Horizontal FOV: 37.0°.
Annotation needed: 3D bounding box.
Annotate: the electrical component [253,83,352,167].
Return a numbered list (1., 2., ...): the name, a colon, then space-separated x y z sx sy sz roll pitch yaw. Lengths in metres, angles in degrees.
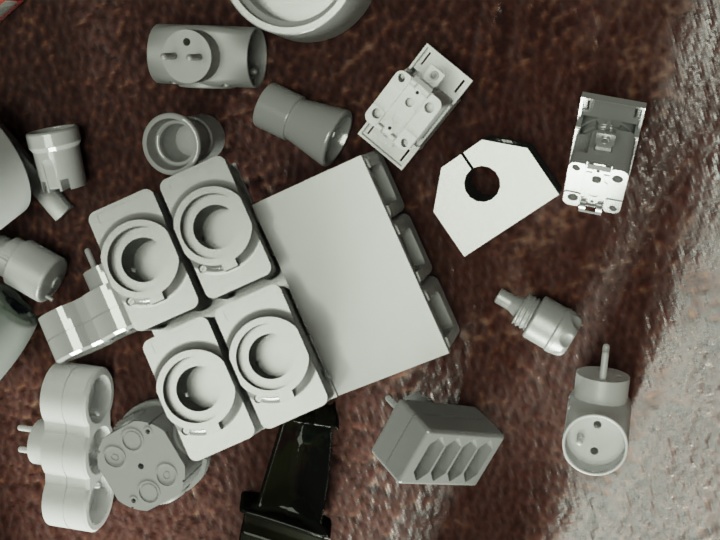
1. electrical component: -0.044 -0.108 0.778 0.065 0.044 0.044 27 106 12

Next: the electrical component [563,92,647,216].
1. electrical component: 0.160 -0.075 0.714 0.042 0.063 0.081 13 146 13

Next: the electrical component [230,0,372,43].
1. electrical component: -0.045 -0.213 0.745 0.108 0.060 0.108 3 102 14

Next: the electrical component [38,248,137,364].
1. electrical component: -0.190 0.013 0.832 0.138 0.052 0.073 -25 87 17

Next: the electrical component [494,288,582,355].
1. electrical component: 0.125 0.033 0.767 0.061 0.035 0.035 31 107 9

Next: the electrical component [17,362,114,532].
1. electrical component: -0.244 0.141 0.872 0.074 0.052 0.138 6 103 13

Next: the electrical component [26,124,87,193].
1. electrical component: -0.233 -0.086 0.830 0.040 0.040 0.046 -5 106 15

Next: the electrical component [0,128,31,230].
1. electrical component: -0.299 -0.078 0.823 0.108 0.060 0.108 28 138 27

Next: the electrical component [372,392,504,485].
1. electrical component: 0.047 0.115 0.788 0.076 0.083 0.047 44 113 43

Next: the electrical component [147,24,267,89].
1. electrical component: -0.115 -0.152 0.765 0.077 0.079 0.044 5 103 14

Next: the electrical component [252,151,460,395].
1. electrical component: 0.000 0.000 0.777 0.089 0.062 0.150 -23 95 17

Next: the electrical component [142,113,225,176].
1. electrical component: -0.125 -0.095 0.787 0.044 0.065 0.044 3 102 14

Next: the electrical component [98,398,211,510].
1. electrical component: -0.163 0.146 0.853 0.080 0.051 0.080 3 102 13

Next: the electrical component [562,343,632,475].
1. electrical component: 0.166 0.091 0.746 0.043 0.077 0.079 7 103 13

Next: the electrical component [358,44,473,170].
1. electrical component: 0.035 -0.112 0.745 0.042 0.064 0.081 40 108 5

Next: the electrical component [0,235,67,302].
1. electrical component: -0.271 -0.006 0.855 0.078 0.040 0.040 28 107 7

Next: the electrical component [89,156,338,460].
1. electrical component: -0.104 0.027 0.757 0.105 0.060 0.186 -24 86 2
